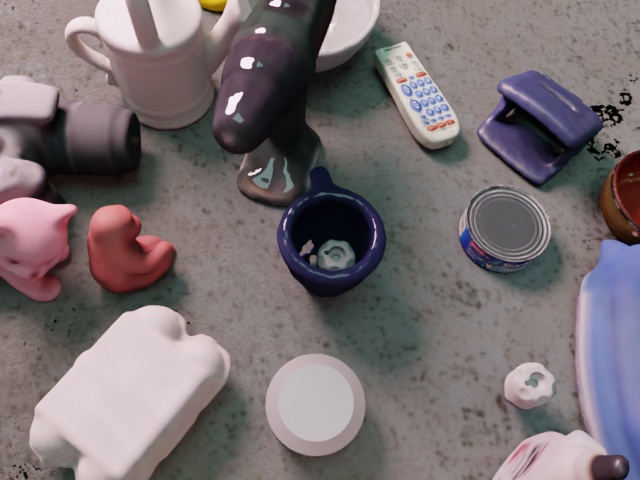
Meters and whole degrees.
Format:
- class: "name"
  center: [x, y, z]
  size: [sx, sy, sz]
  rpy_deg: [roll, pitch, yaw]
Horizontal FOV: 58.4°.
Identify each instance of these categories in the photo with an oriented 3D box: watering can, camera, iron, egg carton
- class: "watering can"
  center: [-0.154, -0.208, 0.555]
  size: [0.173, 0.194, 0.100]
  rpy_deg: [-25, 68, -15]
- class: "camera"
  center: [-0.248, -0.088, 0.541]
  size: [0.137, 0.101, 0.143]
  rpy_deg: [2, 64, -4]
- class: "iron"
  center: [0.295, 0.106, 0.467]
  size: [0.118, 0.141, 0.258]
  rpy_deg: [12, 64, 2]
- class: "egg carton"
  center: [-0.150, 0.128, 0.461]
  size: [0.107, 0.069, 0.150]
  rpy_deg: [33, 66, 11]

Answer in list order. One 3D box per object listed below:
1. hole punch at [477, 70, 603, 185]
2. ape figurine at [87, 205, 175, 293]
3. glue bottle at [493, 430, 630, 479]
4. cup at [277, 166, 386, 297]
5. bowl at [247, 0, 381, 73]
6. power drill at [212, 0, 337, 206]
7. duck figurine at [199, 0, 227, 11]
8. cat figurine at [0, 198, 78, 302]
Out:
- class: "hole punch"
  center: [0.238, -0.134, 0.608]
  size: [0.101, 0.091, 0.108]
  rpy_deg: [-40, 73, -20]
- class: "ape figurine"
  center: [-0.175, 0.002, 0.508]
  size: [0.077, 0.092, 0.076]
  rpy_deg: [43, 68, 15]
- class: "glue bottle"
  center: [0.172, 0.168, 0.409]
  size: [0.037, 0.173, 0.078]
  rpy_deg: [37, 67, 14]
- class: "cup"
  center: [0.005, 0.002, 0.521]
  size: [0.092, 0.095, 0.117]
  rpy_deg: [-8, 65, -8]
- class: "bowl"
  center: [-0.018, -0.248, 0.652]
  size: [0.167, 0.075, 0.167]
  rpy_deg: [2, 64, -4]
- class: "power drill"
  center: [-0.037, -0.122, 0.514]
  size: [0.075, 0.208, 0.230]
  rpy_deg: [13, 64, 2]
- class: "duck figurine"
  center: [-0.113, -0.328, 0.677]
  size: [0.104, 0.086, 0.077]
  rpy_deg: [-3, 64, -6]
- class: "cat figurine"
  center: [-0.267, 0.001, 0.486]
  size: [0.128, 0.118, 0.067]
  rpy_deg: [2, 64, -3]
